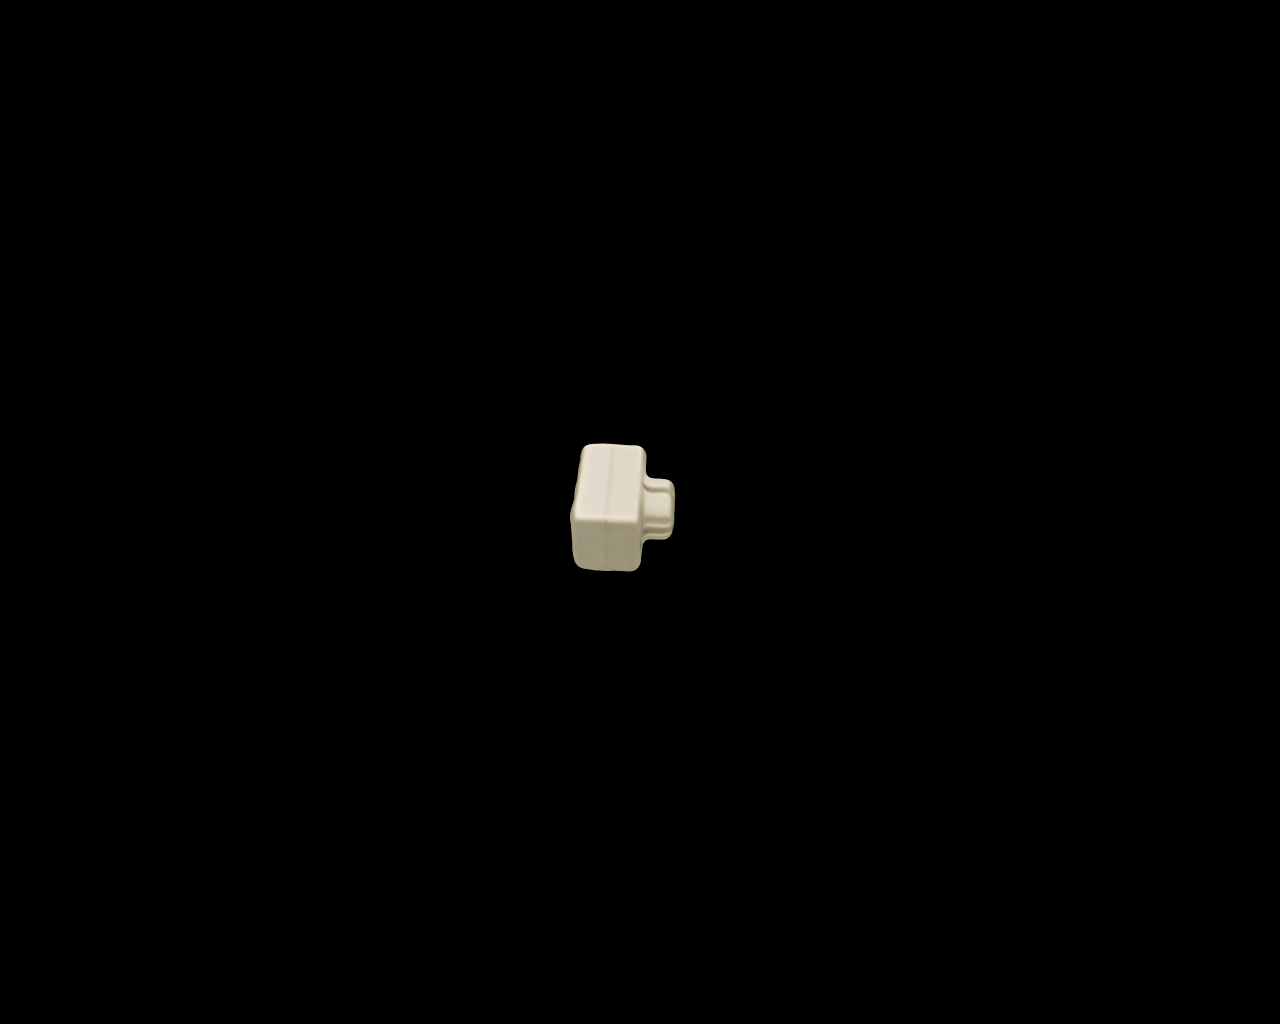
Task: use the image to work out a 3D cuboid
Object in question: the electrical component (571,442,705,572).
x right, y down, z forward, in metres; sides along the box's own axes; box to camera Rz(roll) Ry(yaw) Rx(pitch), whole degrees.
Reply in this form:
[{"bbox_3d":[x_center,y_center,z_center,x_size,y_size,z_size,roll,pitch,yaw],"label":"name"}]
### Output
[{"bbox_3d":[0.001,-0.003,0.650,0.077,0.066,0.047,2,-43,2],"label":"electrical component"}]
